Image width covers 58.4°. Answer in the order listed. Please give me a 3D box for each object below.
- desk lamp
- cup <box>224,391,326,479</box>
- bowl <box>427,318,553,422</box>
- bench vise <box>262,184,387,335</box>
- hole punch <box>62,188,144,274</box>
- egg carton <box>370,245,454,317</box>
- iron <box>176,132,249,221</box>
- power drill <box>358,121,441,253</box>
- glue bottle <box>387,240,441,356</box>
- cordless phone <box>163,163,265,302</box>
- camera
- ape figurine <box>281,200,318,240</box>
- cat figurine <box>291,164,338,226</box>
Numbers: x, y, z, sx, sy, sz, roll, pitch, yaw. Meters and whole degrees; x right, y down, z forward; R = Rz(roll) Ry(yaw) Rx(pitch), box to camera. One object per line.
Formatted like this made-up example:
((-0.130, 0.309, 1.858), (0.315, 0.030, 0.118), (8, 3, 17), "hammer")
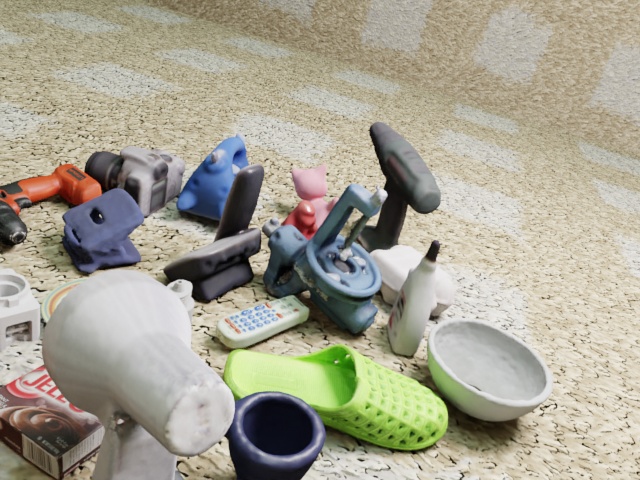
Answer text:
((-0.140, 0.156, 0.469), (0.118, 0.213, 0.202), (-10, 37, -40), "desk lamp")
((-0.061, 0.204, 0.548), (0.117, 0.095, 0.092), (17, 28, 4), "cup")
((0.211, 0.181, 0.752), (0.167, 0.075, 0.167), (12, 28, -6), "bowl")
((0.004, 0.008, 0.810), (0.207, 0.220, 0.121), (19, 28, 8), "bench vise")
((-0.316, -0.017, 0.832), (0.101, 0.091, 0.108), (-10, 36, -39), "hole punch")
((0.143, 0.068, 0.932), (0.107, 0.069, 0.149), (-11, 37, -40), "egg carton")
((-0.172, -0.132, 1.062), (0.118, 0.141, 0.258), (15, 28, 0), "iron")
((0.129, -0.085, 1.056), (0.076, 0.208, 0.229), (-1, 32, -28), "power drill")
((0.136, 0.075, 0.803), (0.037, 0.173, 0.078), (9, 28, -11), "glue bottle")
((-0.143, -0.020, 0.823), (0.094, 0.185, 0.148), (26, 29, 19), "cordless phone")
((-0.328, -0.122, 1.008), (0.136, 0.101, 0.143), (20, 28, 9), "camera")
((-0.033, -0.024, 0.988), (0.078, 0.092, 0.076), (-8, 36, -38), "ape figurine")
((-0.007, -0.083, 1.081), (0.067, 0.118, 0.127), (-7, 35, -36), "cat figurine")
